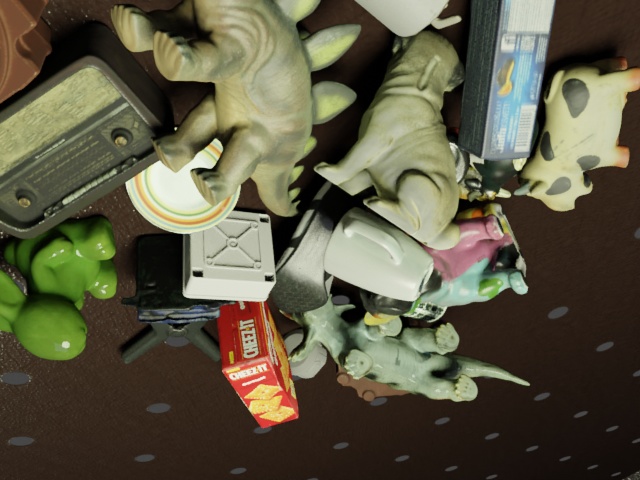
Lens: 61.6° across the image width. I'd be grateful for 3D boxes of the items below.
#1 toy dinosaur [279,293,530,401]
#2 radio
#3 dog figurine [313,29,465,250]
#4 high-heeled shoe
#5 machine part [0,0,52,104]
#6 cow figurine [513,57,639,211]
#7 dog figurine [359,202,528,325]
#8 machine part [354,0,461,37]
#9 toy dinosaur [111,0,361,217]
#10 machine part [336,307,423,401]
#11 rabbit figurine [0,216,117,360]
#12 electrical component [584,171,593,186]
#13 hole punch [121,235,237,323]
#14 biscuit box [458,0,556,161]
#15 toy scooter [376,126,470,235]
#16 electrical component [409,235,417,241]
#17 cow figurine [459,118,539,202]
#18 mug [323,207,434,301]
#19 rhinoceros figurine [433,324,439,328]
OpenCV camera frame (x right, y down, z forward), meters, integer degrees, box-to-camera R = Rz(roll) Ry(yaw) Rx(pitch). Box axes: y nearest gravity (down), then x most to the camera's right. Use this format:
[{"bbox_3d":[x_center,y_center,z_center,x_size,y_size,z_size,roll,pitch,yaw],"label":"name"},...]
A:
[{"bbox_3d":[0.111,0.179,0.847,0.405,0.131,0.192,26,165,-18],"label":"toy dinosaur"},{"bbox_3d":[-0.268,-0.099,0.546,0.230,0.073,0.131,-26,138,14],"label":"radio"},{"bbox_3d":[0.111,-0.106,0.549,0.190,0.172,0.121,-54,172,6],"label":"dog figurine"},{"bbox_3d":[-0.001,-0.002,0.724,0.086,0.145,0.248,23,145,-11],"label":"high-heeled shoe"},{"bbox_3d":[-0.340,-0.185,0.419,0.201,0.087,0.201,-26,137,13],"label":"machine part"},{"bbox_3d":[0.309,-0.121,0.668,0.127,0.085,0.194,0,126,14],"label":"cow figurine"},{"bbox_3d":[0.147,0.038,0.708,0.219,0.191,0.108,-20,96,22],"label":"dog figurine"},{"bbox_3d":[0.035,-0.252,0.461,0.243,0.079,0.079,23,127,-37],"label":"machine part"},{"bbox_3d":[-0.055,-0.122,0.511,0.198,0.105,0.470,-36,160,-20],"label":"toy dinosaur"},{"bbox_3d":[0.106,0.199,0.950,0.179,0.056,0.179,1,110,2],"label":"machine part"},{"bbox_3d":[-0.321,0.059,0.635,0.159,0.170,0.121,7,134,-25],"label":"rabbit figurine"},{"bbox_3d":[0.352,-0.104,0.746,0.078,0.045,0.102,1,137,-20],"label":"electrical component"},{"bbox_3d":[-0.192,0.063,0.729,0.142,0.116,0.092,1,145,-18],"label":"hole punch"},{"bbox_3d":[0.185,-0.183,0.538,0.059,0.063,0.202,-5,115,-13],"label":"biscuit box"},{"bbox_3d":[0.118,-0.065,0.681,0.075,0.135,0.183,31,108,-4],"label":"toy scooter"},{"bbox_3d":[0.143,0.030,0.784,0.134,0.058,0.114,6,98,-15],"label":"electrical component"},{"bbox_3d":[0.219,-0.099,0.674,0.068,0.098,0.167,-12,140,-13],"label":"cow figurine"},{"bbox_3d":[0.068,0.015,0.582,0.107,0.081,0.109,26,157,17],"label":"mug"},{"bbox_3d":[0.174,0.228,1.048,0.190,0.073,0.112,-38,133,26],"label":"rhinoceros figurine"}]
